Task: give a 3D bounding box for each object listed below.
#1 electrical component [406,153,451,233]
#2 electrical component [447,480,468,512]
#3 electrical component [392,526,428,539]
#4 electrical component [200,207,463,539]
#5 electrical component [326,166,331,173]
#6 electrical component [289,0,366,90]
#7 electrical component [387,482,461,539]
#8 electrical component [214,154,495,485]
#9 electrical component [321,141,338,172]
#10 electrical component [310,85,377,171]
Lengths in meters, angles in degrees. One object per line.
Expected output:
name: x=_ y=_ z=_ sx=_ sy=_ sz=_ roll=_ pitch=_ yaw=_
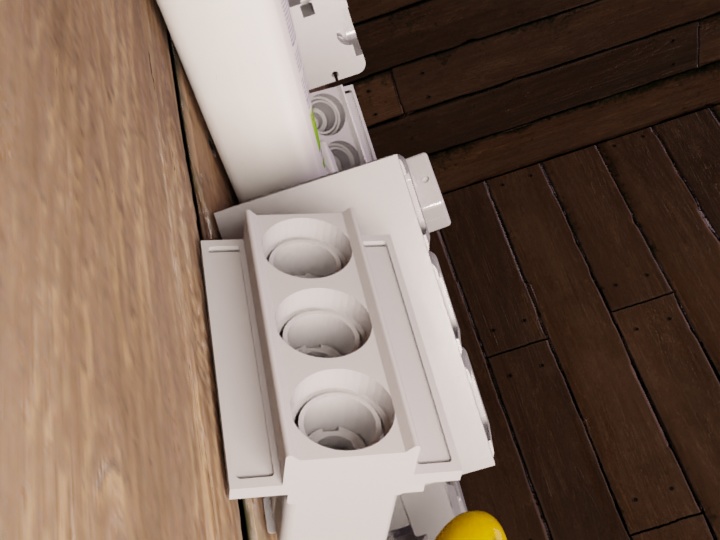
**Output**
electrical component: x=0.024 y=-0.058 z=0.789 sx=0.076 sy=0.066 sz=0.047 roll=61 pitch=11 yaw=-63
electrical component: x=0.045 y=0.175 z=0.776 sx=0.096 sy=0.062 sz=0.061 roll=-102 pitch=173 yaw=-64
electrical component: x=0.036 y=0.175 z=0.650 sx=0.078 sy=0.057 sz=0.058 roll=-97 pitch=168 yaw=-76
electrical component: x=-0.017 y=0.040 z=0.408 sx=0.121 sy=0.079 sz=0.063 roll=-105 pitch=-162 yaw=-45
electrical component: x=-0.047 y=-0.078 z=0.762 sx=0.065 sy=0.044 sz=0.044 roll=63 pitch=1 yaw=12
electrical component: x=-0.048 y=-0.134 z=0.630 sx=0.055 sy=0.089 sz=0.050 roll=-103 pitch=175 yaw=-59
electrical component: x=0.019 y=0.122 z=0.595 sx=0.042 sy=0.064 sz=0.081 roll=-103 pitch=175 yaw=-70
electrical component: x=0.000 y=0.028 z=0.520 sx=0.061 sy=0.089 sz=0.150 roll=-60 pitch=132 yaw=-82
electrical component: x=-0.033 y=-0.052 z=0.819 sx=0.076 sy=0.047 sz=0.065 roll=49 pitch=22 yaw=-78
electrical component: x=-0.028 y=-0.086 z=0.910 sx=0.063 sy=0.079 sz=0.121 roll=-13 pitch=-84 yaw=64
